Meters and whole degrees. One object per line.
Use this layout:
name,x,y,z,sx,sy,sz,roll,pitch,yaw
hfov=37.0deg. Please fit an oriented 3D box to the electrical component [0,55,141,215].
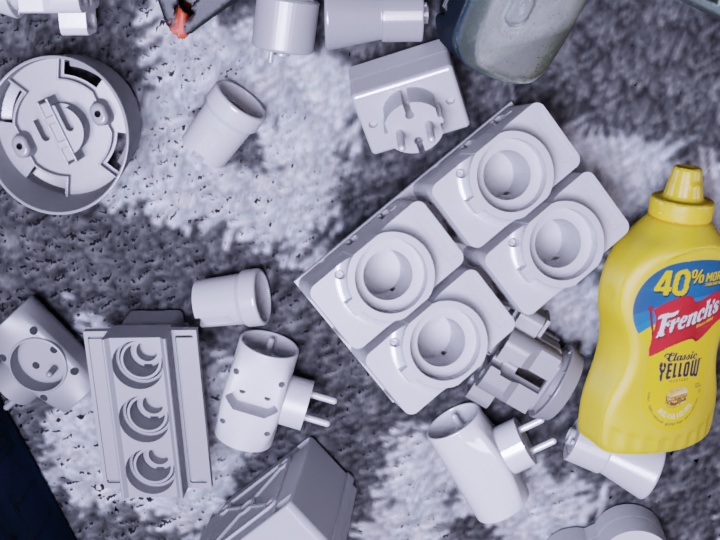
electrical component,-0.194,-0.092,0.707,0.099,0.064,0.099,1,109,4

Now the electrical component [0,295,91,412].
electrical component,-0.237,0.071,0.776,0.079,0.044,0.077,-39,102,15

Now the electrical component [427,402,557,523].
electrical component,0.101,0.130,0.771,0.079,0.044,0.077,-28,105,13

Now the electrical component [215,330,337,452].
electrical component,-0.057,0.091,0.770,0.079,0.043,0.077,17,109,-2

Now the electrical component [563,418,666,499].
electrical component,0.179,0.130,0.768,0.065,0.044,0.044,23,109,2

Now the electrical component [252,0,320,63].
electrical component,-0.045,-0.171,0.681,0.040,0.040,0.078,9,109,1

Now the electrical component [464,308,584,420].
electrical component,0.117,0.067,0.742,0.057,0.058,0.078,30,108,-3

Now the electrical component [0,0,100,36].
electrical component,-0.201,-0.188,0.679,0.057,0.058,0.078,0,109,1

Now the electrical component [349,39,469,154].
electrical component,0.032,-0.099,0.675,0.066,0.076,0.047,-16,129,9

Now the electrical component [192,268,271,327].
electrical component,-0.090,0.021,0.751,0.046,0.040,0.040,-7,108,12

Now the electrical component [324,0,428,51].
electrical component,0.010,-0.162,0.681,0.065,0.044,0.044,-1,109,-1

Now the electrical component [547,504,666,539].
electrical component,0.161,0.229,0.784,0.138,0.073,0.052,-28,105,13

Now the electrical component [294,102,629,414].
electrical component,0.066,-0.009,0.685,0.186,0.060,0.105,-40,102,-6

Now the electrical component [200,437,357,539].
electrical component,-0.063,0.188,0.769,0.109,0.108,0.056,-39,99,15

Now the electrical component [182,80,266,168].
electrical component,-0.091,-0.096,0.712,0.040,0.040,0.046,38,114,-9

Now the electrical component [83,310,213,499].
electrical component,-0.147,0.094,0.767,0.079,0.063,0.121,-1,109,5
